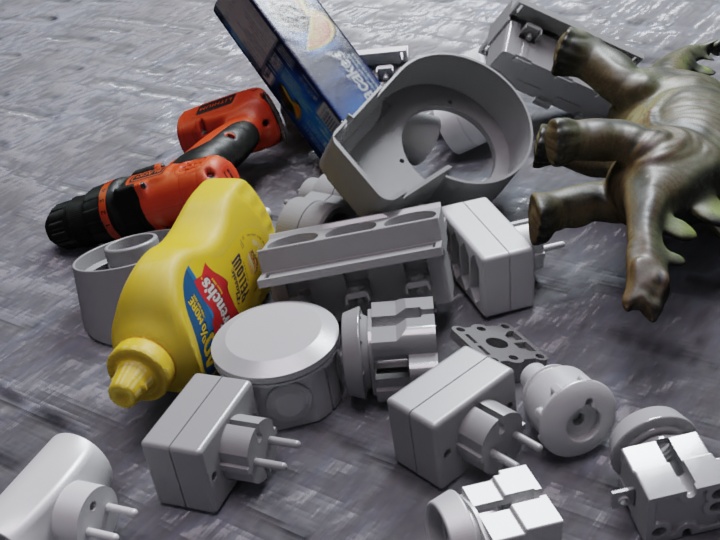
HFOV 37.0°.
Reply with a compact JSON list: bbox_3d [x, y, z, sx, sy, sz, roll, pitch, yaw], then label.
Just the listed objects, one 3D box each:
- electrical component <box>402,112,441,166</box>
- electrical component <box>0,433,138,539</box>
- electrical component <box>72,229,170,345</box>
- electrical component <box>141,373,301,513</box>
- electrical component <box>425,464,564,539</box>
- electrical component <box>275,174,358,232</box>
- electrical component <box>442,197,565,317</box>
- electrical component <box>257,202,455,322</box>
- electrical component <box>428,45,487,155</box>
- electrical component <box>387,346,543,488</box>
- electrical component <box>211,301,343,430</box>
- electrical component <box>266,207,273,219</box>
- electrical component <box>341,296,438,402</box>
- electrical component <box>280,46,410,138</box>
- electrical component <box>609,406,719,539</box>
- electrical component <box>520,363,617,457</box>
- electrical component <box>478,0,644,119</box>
[{"bbox_3d":[0.032,-0.116,0.878,0.055,0.045,0.045,25,26,-19],"label":"electrical component"},{"bbox_3d":[-0.161,0.133,0.592,0.079,0.043,0.077,6,35,23],"label":"electrical component"},{"bbox_3d":[-0.161,0.009,0.795,0.099,0.064,0.099,-12,18,4],"label":"electrical component"},{"bbox_3d":[-0.072,0.101,0.618,0.077,0.047,0.065,5,35,22],"label":"electrical component"},{"bbox_3d":[0.065,0.130,0.538,0.055,0.048,0.066,-10,31,-15],"label":"electrical component"},{"bbox_3d":[-0.025,-0.052,0.845,0.074,0.052,0.138,13,38,31],"label":"electrical component"},{"bbox_3d":[0.106,-0.015,0.757,0.076,0.047,0.083,-13,32,-13],"label":"electrical component"},{"bbox_3d":[0.000,0.000,0.727,0.121,0.063,0.078,-10,15,10],"label":"electrical component"},{"bbox_3d":[0.086,-0.149,0.975,0.074,0.052,0.138,-23,25,25],"label":"electrical component"},{"bbox_3d":[0.066,0.089,0.601,0.066,0.047,0.077,-31,38,-31],"label":"electrical component"},{"bbox_3d":[-0.050,0.059,0.676,0.080,0.051,0.080,-7,32,4],"label":"electrical component"},{"bbox_3d":[-0.094,-0.032,0.850,0.035,0.035,0.061,18,38,36],"label":"electrical component"},{"bbox_3d":[0.019,0.050,0.667,0.057,0.058,0.078,-5,30,3],"label":"electrical component"},{"bbox_3d":[-0.012,-0.166,1.009,0.121,0.078,0.063,-4,61,9],"label":"electrical component"},{"bbox_3d":[0.158,0.104,0.556,0.066,0.048,0.055,-12,39,-4],"label":"electrical component"},{"bbox_3d":[0.113,0.074,0.618,0.048,0.048,0.062,-17,25,-13],"label":"electrical component"},{"bbox_3d":[0.173,-0.179,0.939,0.121,0.078,0.063,21,62,-13],"label":"electrical component"}]
